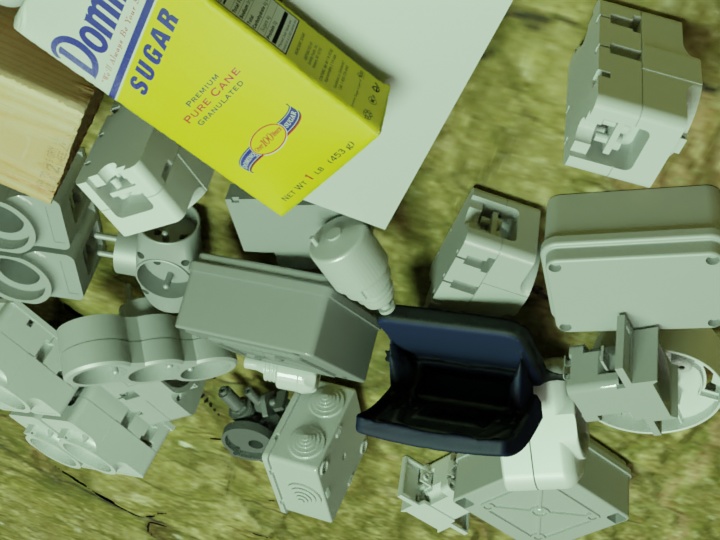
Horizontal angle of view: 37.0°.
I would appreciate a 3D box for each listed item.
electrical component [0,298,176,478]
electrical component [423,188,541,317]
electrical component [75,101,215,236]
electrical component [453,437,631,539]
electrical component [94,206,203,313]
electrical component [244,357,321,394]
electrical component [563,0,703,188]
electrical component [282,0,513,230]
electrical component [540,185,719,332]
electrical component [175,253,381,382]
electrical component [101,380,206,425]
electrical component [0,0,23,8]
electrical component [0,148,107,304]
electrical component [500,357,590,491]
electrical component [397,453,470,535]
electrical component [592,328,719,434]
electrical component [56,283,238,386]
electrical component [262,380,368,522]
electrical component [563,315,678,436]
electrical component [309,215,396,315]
[{"bbox_3d":[-0.262,0.104,0.901,0.105,0.060,0.186,-3,140,44],"label":"electrical component"},{"bbox_3d":[0.085,-0.003,0.723,0.056,0.050,0.089,18,140,-6],"label":"electrical component"},{"bbox_3d":[-0.128,-0.070,0.671,0.050,0.089,0.055,-13,133,27],"label":"electrical component"},{"bbox_3d":[0.153,0.180,0.909,0.109,0.056,0.109,34,135,-23],"label":"electrical component"},{"bbox_3d":[-0.153,-0.012,0.777,0.079,0.044,0.077,10,139,3],"label":"electrical component"},{"bbox_3d":[-0.063,0.079,0.865,0.061,0.035,0.035,10,139,8],"label":"electrical component"},{"bbox_3d":[0.145,-0.094,0.575,0.056,0.089,0.050,15,139,-3],"label":"electrical component"},{"bbox_3d":[0.001,-0.119,0.605,0.105,0.060,0.186,20,139,-8],"label":"electrical component"},{"bbox_3d":[0.177,-0.005,0.692,0.113,0.057,0.078,-3,137,17],"label":"electrical component"},{"bbox_3d":[-0.054,0.035,0.753,0.109,0.056,0.109,10,169,23],"label":"electrical component"},{"bbox_3d":[-0.172,0.080,0.881,0.056,0.050,0.089,-18,131,32],"label":"electrical component"},{"bbox_3d":[-0.174,-0.187,0.573,0.095,0.059,0.054,-25,127,35],"label":"electrical component"},{"bbox_3d":[-0.288,-0.040,0.767,0.186,0.060,0.105,8,139,5],"label":"electrical component"},{"bbox_3d":[0.138,0.115,0.811,0.059,0.095,0.054,-7,179,21],"label":"electrical component"},{"bbox_3d":[0.076,0.196,0.959,0.081,0.042,0.064,33,132,-23],"label":"electrical component"},{"bbox_3d":[0.209,0.074,0.764,0.099,0.064,0.099,14,133,15],"label":"electrical component"},{"bbox_3d":[-0.163,0.044,0.821,0.138,0.073,0.052,1,155,-37],"label":"electrical component"},{"bbox_3d":[-0.034,0.148,0.889,0.048,0.099,0.099,12,141,20],"label":"electrical component"},{"bbox_3d":[0.171,0.071,0.704,0.064,0.042,0.081,-12,135,28],"label":"electrical component"},{"bbox_3d":[0.000,0.000,0.684,0.040,0.040,0.078,-13,133,27],"label":"electrical component"}]
